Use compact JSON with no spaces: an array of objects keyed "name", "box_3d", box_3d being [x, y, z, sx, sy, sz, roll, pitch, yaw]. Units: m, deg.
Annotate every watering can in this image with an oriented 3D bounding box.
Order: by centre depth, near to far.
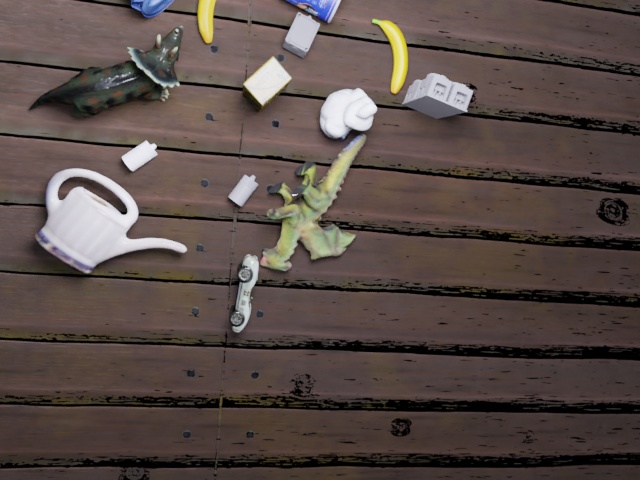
[{"name":"watering can","box_3d":[-0.514,-0.013,1.231,0.346,0.104,0.224,40,90,-11]}]

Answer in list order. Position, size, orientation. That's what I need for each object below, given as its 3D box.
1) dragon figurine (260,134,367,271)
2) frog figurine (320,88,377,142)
[{"name":"dragon figurine","box_3d":[0.004,-0.067,1.330,0.411,0.124,0.239,-35,118,-2]},{"name":"frog figurine","box_3d":[0.067,-0.311,1.267,0.137,0.160,0.122,-42,100,-1]}]
